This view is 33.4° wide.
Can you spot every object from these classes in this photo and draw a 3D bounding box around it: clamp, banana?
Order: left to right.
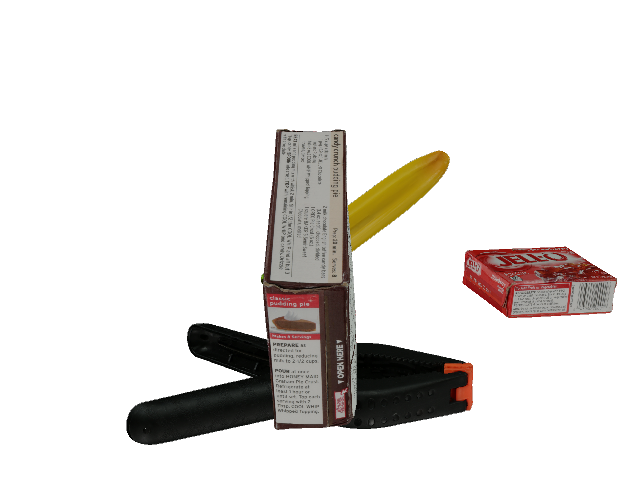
[{"bbox_3d":[-0.009,0.088,0.693,0.210,0.036,0.164,-1,16,0],"label":"clamp"},{"bbox_3d":[0.034,-0.015,0.963,0.198,0.037,0.069,-37,6,3],"label":"banana"}]

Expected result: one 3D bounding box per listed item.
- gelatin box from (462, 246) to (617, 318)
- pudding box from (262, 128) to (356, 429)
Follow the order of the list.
[{"bbox_3d":[0.160,0.029,0.786,0.089,0.030,0.073,-1,19,-18],"label":"gelatin box"},{"bbox_3d":[-0.004,0.016,0.490,0.039,0.090,0.113,-3,40,1],"label":"pudding box"}]
